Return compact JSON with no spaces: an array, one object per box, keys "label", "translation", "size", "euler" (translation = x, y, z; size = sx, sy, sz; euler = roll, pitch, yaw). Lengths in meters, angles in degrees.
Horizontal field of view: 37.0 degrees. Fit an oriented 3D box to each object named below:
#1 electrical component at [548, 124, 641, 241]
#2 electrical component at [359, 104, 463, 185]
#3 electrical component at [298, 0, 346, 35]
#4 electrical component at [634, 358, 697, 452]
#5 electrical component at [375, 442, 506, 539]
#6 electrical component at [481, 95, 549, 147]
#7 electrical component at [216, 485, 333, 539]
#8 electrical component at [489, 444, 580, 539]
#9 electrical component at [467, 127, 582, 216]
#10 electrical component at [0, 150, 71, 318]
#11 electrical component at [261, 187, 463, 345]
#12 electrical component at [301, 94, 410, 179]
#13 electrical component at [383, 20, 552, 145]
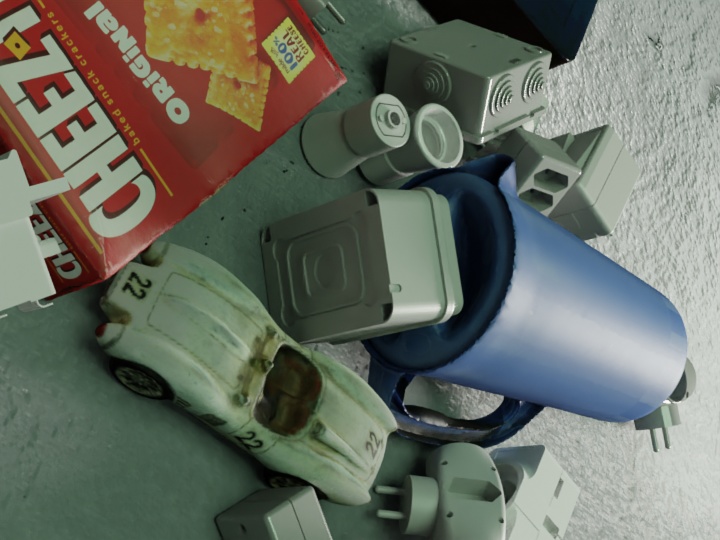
[{"label":"electrical component","translation":[0.175,-0.072,0.855],"size":[0.061,0.062,0.096],"euler":[51,50,-22]},{"label":"electrical component","translation":[0.030,-0.080,0.715],"size":[0.044,0.065,0.044],"euler":[13,70,-41]},{"label":"electrical component","translation":[-0.040,-0.179,0.673],"size":[0.076,0.066,0.047],"euler":[46,52,-25]},{"label":"electrical component","translation":[0.242,0.109,0.884],"size":[0.077,0.044,0.079],"euler":[-2,80,-44]},{"label":"electrical component","translation":[0.048,0.150,0.680],"size":[0.079,0.043,0.077],"euler":[8,39,-9]},{"label":"electrical component","translation":[0.112,-0.122,0.819],"size":[0.066,0.048,0.055],"euler":[50,43,-25]},{"label":"electrical component","translation":[-0.051,0.171,0.583],"size":[0.076,0.047,0.083],"euler":[-25,97,-44]},{"label":"electrical component","translation":[0.103,0.167,0.730],"size":[0.055,0.050,0.089],"euler":[50,50,-24]},{"label":"electrical component","translation":[0.103,-0.067,0.783],"size":[0.047,0.083,0.075],"euler":[13,32,-41]},{"label":"electrical component","translation":[-0.182,-0.002,0.451],"size":[0.079,0.121,0.063],"euler":[-24,99,-45]},{"label":"electrical component","translation":[0.000,0.000,0.632],"size":[0.057,0.113,0.078],"euler":[-2,80,-41]},{"label":"electrical component","translation":[0.000,-0.087,0.687],"size":[0.044,0.065,0.044],"euler":[13,70,-41]},{"label":"electrical component","translation":[0.074,-0.134,0.749],"size":[0.100,0.100,0.048],"euler":[-28,136,-44]}]
